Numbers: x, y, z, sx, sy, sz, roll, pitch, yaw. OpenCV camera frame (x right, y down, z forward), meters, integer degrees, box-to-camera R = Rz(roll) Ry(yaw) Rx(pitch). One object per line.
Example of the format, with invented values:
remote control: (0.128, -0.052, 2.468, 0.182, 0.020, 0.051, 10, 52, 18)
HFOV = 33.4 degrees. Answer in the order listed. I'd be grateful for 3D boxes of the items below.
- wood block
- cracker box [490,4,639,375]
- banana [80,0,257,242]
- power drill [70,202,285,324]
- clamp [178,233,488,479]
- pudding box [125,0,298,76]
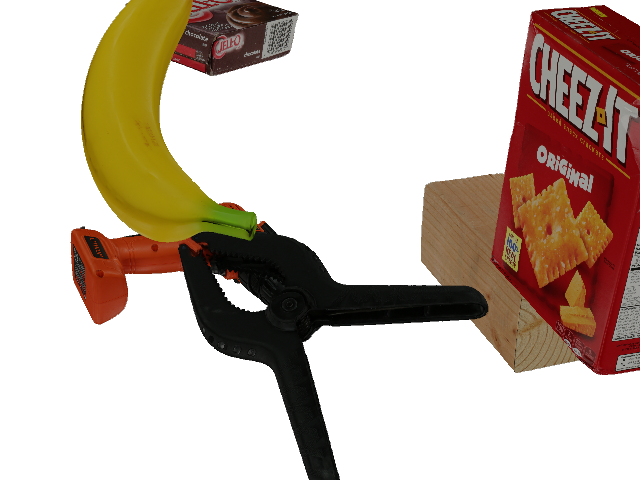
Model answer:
wood block: (0.174, 0.022, 0.982, 0.090, 0.090, 0.206, -8, 29, -16)
cracker box: (0.197, -0.037, 0.758, 0.072, 0.214, 0.164, -8, 33, -18)
banana: (-0.083, -0.064, 0.522, 0.069, 0.198, 0.037, -6, -41, -14)
power drill: (-0.120, 0.026, 0.961, 0.187, 0.057, 0.185, -7, 26, -24)
clamp: (-0.007, 0.047, 0.704, 0.210, 0.164, 0.036, 38, -21, 30)
pudding box: (-0.086, -0.168, 0.847, 0.090, 0.039, 0.113, 24, 28, 25)
